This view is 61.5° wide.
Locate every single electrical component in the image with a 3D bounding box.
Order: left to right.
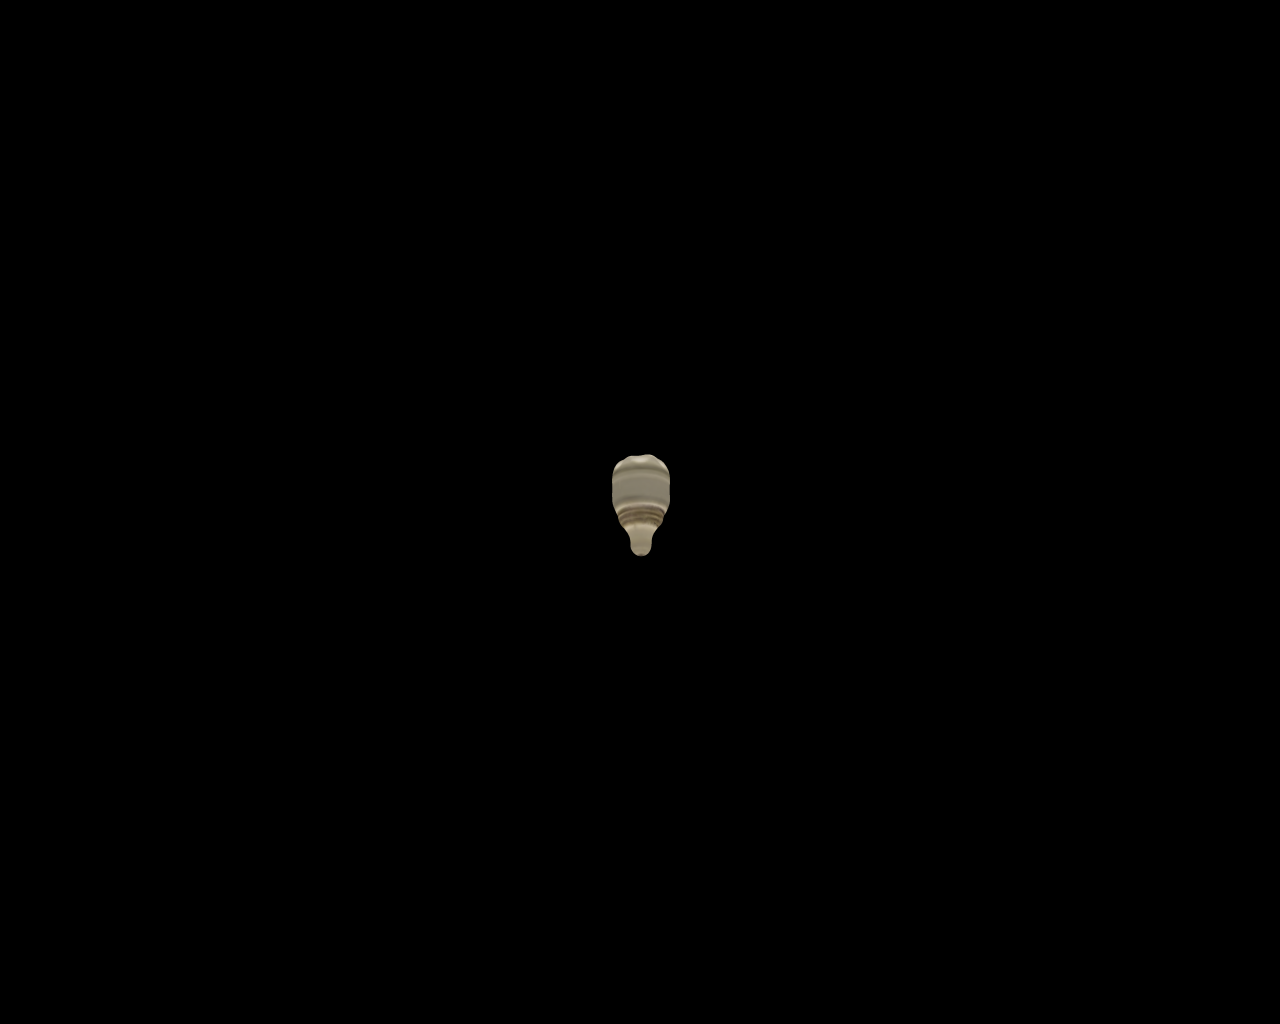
[{"bbox_3d":[0.001,-0.003,0.650,0.035,0.061,0.035,0,-19,0],"label":"electrical component"}]
